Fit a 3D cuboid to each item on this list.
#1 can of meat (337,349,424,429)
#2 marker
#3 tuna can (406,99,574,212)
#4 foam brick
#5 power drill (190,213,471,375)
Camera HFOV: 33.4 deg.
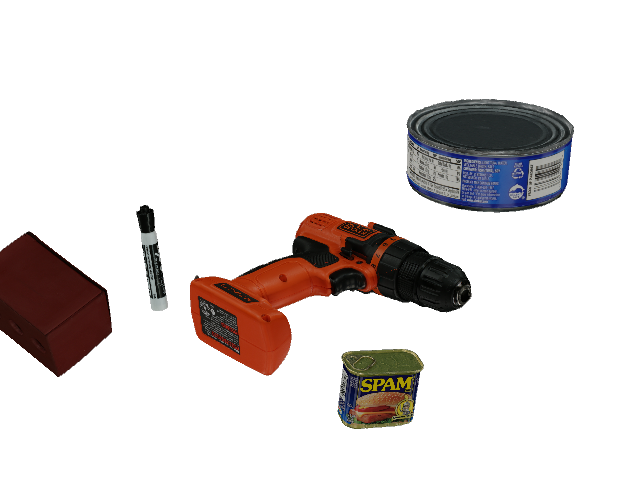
[{"bbox_3d":[0.074,0.190,1.361,0.102,0.084,0.057,-1,24,-17],"label":"can of meat"},{"bbox_3d":[-0.185,0.019,1.172,0.020,0.121,0.020,-5,21,2],"label":"marker"},{"bbox_3d":[0.088,-0.046,0.560,0.086,0.034,0.086,0,25,0],"label":"tuna can"},{"bbox_3d":[-0.187,0.043,0.719,0.078,0.053,0.051,33,56,22],"label":"foam brick"},{"bbox_3d":[0.003,0.042,0.870,0.187,0.057,0.185,-24,30,-38],"label":"power drill"}]
